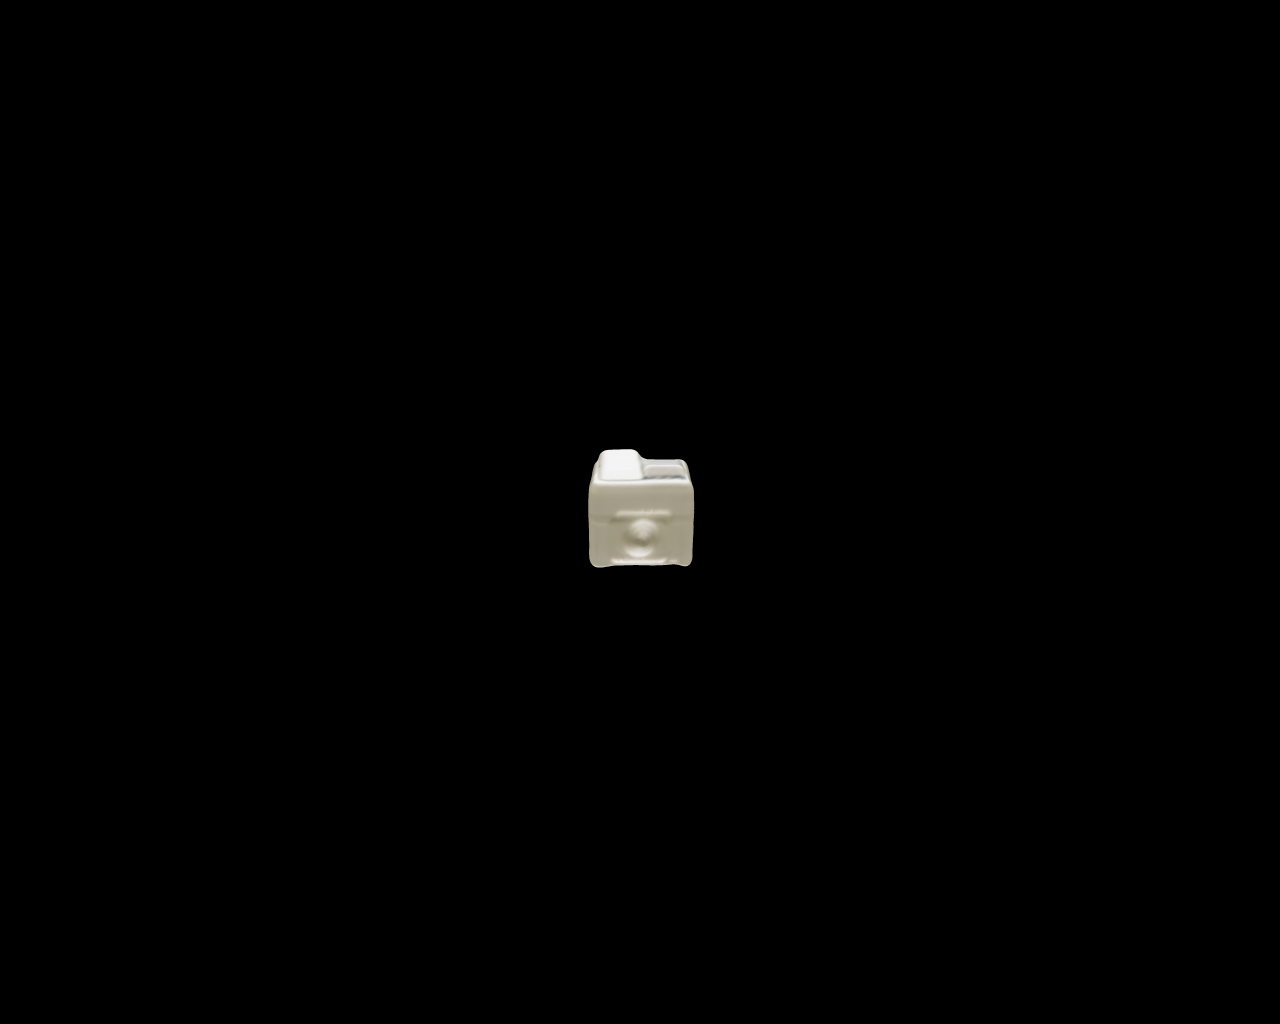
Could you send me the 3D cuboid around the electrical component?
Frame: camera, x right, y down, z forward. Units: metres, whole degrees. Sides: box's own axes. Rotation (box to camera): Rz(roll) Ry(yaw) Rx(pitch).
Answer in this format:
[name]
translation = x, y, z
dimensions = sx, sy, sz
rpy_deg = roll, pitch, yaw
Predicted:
[electrical component]
translation = 0.001, -0.003, 0.650
dimensions = 0.062, 0.061, 0.096
rpy_deg = 0, 13, 0
